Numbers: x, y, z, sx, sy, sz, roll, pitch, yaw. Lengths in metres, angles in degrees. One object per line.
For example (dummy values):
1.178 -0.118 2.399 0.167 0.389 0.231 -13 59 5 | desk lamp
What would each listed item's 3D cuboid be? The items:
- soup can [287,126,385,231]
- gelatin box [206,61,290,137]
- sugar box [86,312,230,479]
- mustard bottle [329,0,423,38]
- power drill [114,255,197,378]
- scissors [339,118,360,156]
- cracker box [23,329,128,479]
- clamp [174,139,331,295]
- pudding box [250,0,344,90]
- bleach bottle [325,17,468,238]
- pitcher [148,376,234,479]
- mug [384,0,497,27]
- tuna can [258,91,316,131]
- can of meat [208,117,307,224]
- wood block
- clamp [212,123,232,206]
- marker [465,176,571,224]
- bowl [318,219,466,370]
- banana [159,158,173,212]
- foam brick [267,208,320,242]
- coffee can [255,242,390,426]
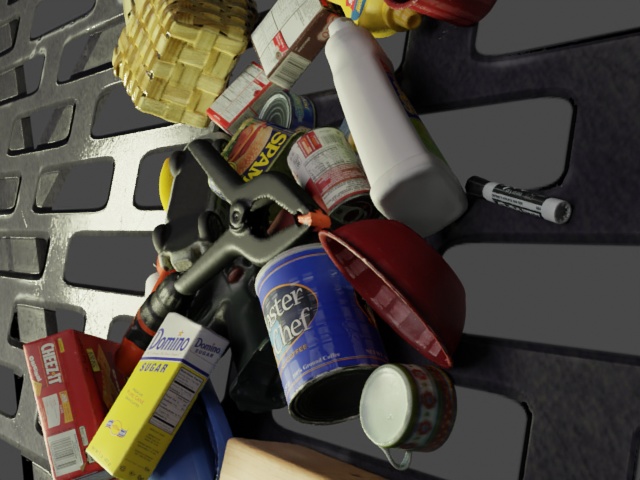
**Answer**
0.015 -0.056 1.062 0.069 0.068 0.102 -54 47 32 | soup can
-0.087 -0.167 1.285 0.089 0.030 0.073 -46 35 -2 | gelatin box
-0.172 0.165 1.124 0.093 0.048 0.176 12 72 59 | sugar box
0.057 -0.262 1.094 0.096 0.058 0.192 -63 35 24 | mustard bottle
-0.177 0.054 1.276 0.185 0.057 0.187 -51 13 40 | power drill
0.020 -0.120 1.139 0.202 0.016 0.096 -3 78 56 | scissors
-0.267 0.203 1.281 0.213 0.072 0.164 51 -159 -76 | cracker box
-0.074 -0.031 1.066 0.210 0.036 0.164 -7 81 44 | clamp
-0.028 -0.244 1.230 0.114 0.039 0.090 -46 41 26 | pudding box
0.054 -0.123 0.994 0.068 0.102 0.251 -33 52 15 | bleach bottle
-0.145 0.238 1.172 0.149 0.145 0.243 -31 40 4 | pitcher
0.111 -0.253 0.982 0.093 0.081 0.117 -50 41 37 | mug
-0.041 -0.127 1.223 0.086 0.033 0.086 -27 57 51 | tuna can
-0.061 -0.078 1.144 0.084 0.057 0.102 24 74 43 | can of meat
-0.008 0.249 0.983 0.206 0.090 0.090 4 82 58 | wood block
-0.111 -0.093 1.312 0.120 0.039 0.171 -40 40 23 | clamp
0.161 -0.035 0.885 0.121 0.020 0.020 24 100 58 | marker
0.073 0.034 0.910 0.055 0.162 0.162 -43 32 -9 | bowl
-0.177 -0.051 1.413 0.069 0.037 0.198 -55 36 2 | banana
-0.007 0.001 1.082 0.051 0.078 0.053 -54 38 35 | foam brick
0.003 0.088 1.004 0.103 0.102 0.140 -50 44 37 | coffee can
